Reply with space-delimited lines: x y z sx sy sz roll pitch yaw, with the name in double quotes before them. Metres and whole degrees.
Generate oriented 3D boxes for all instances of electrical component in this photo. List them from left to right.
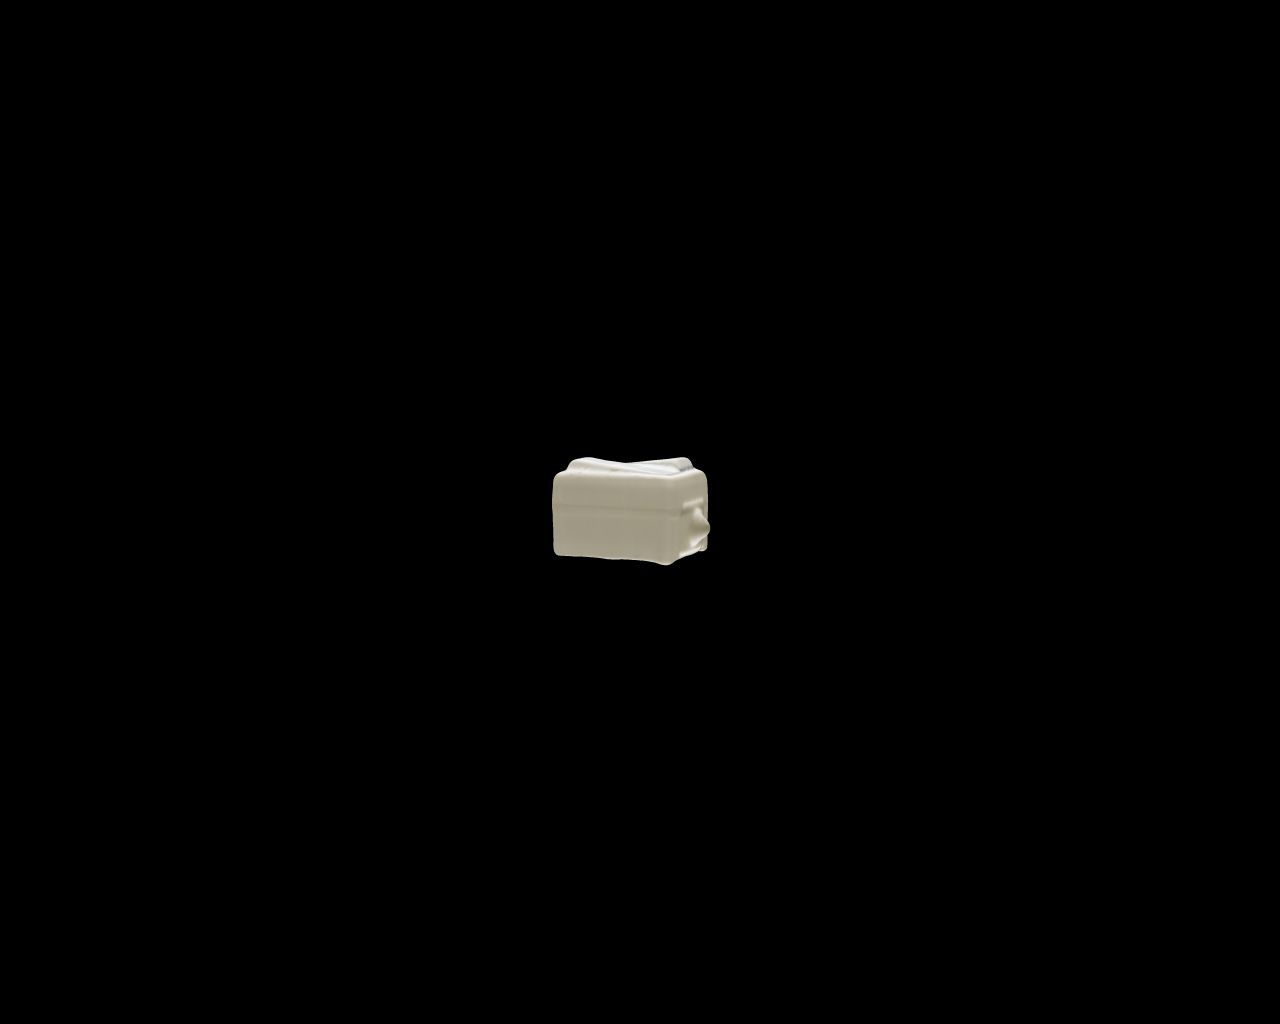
"electrical component" 0.001 -0.003 0.650 0.096 0.061 0.062 3 8 26
